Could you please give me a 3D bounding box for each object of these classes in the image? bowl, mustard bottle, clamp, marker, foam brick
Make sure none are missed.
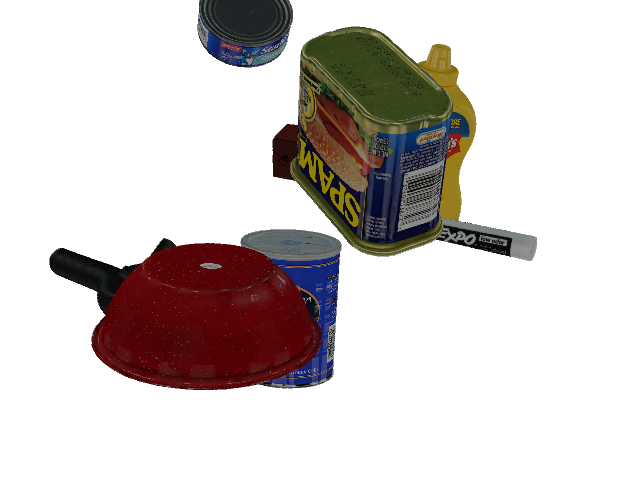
[{"bbox_3d":[-0.077,0.043,0.741,0.162,0.055,0.162,2,20,-1],"label":"bowl"},{"bbox_3d":[0.103,-0.100,1.057,0.096,0.192,0.058,3,27,-10],"label":"mustard bottle"},{"bbox_3d":[-0.157,0.037,0.952,0.120,0.039,0.172,-16,31,-30],"label":"clamp"},{"bbox_3d":[0.105,-0.006,0.817,0.121,0.020,0.020,13,6,25],"label":"marker"},{"bbox_3d":[-0.015,-0.105,1.304,0.078,0.053,0.051,10,31,17],"label":"foam brick"}]

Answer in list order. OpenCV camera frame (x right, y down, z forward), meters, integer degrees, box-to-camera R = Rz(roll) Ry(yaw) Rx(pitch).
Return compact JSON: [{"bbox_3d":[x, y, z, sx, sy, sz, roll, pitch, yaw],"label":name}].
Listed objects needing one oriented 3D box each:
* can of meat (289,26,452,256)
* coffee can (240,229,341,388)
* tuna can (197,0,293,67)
[{"bbox_3d":[0.027,-0.056,0.580,0.057,0.084,0.102,-18,45,-23],"label":"can of meat"},{"bbox_3d":[-0.033,0.068,1.098,0.103,0.140,0.103,3,14,-1],"label":"coffee can"},{"bbox_3d":[-0.070,-0.200,0.976,0.086,0.086,0.034,0,-32,-11],"label":"tuna can"}]
